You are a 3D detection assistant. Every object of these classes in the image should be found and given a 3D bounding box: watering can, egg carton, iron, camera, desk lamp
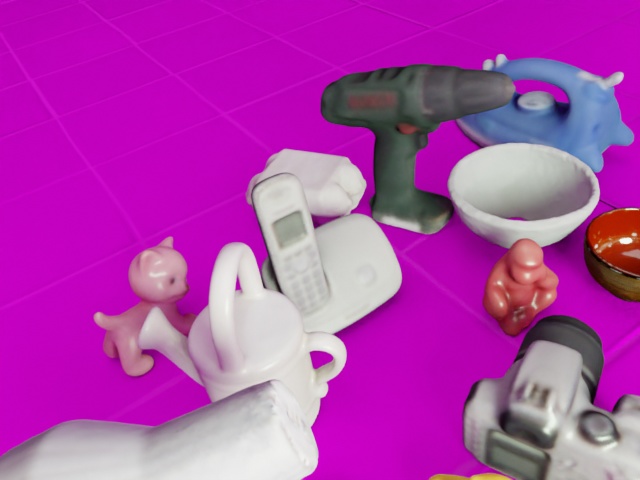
[{"bbox_3d":[-0.069,0.089,0.493,0.173,0.194,0.100,-14,40,-5],"label":"watering can"},{"bbox_3d":[-0.018,-0.067,0.763,0.150,0.069,0.107,10,44,22],"label":"egg carton"},{"bbox_3d":[0.291,-0.190,0.789,0.119,0.142,0.257,-35,46,-27],"label":"iron"},{"bbox_3d":[0.204,0.126,0.467,0.142,0.101,0.137,16,47,28],"label":"camera"},{"bbox_3d":[-0.070,0.181,0.370,0.203,0.214,0.117,-15,40,-6],"label":"desk lamp"}]

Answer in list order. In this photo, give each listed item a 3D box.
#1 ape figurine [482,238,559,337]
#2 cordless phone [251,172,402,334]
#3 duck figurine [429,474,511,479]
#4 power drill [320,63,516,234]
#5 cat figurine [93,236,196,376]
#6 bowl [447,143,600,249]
[{"bbox_3d":[0.202,0.039,0.577,0.077,0.092,0.076,-6,40,5],"label":"ape figurine"},{"bbox_3d":[0.005,0.002,0.587,0.148,0.185,0.093,-30,44,-22],"label":"cordless phone"},{"bbox_3d":[0.120,0.198,0.411,0.104,0.086,0.078,23,50,33],"label":"duck figurine"},{"bbox_3d":[0.111,-0.113,0.683,0.228,0.209,0.076,16,47,28],"label":"power drill"},{"bbox_3d":[-0.184,0.060,0.610,0.067,0.118,0.128,22,49,32],"label":"cat figurine"},{"bbox_3d":[0.234,-0.042,0.678,0.167,0.075,0.167,-6,40,5],"label":"bowl"}]
